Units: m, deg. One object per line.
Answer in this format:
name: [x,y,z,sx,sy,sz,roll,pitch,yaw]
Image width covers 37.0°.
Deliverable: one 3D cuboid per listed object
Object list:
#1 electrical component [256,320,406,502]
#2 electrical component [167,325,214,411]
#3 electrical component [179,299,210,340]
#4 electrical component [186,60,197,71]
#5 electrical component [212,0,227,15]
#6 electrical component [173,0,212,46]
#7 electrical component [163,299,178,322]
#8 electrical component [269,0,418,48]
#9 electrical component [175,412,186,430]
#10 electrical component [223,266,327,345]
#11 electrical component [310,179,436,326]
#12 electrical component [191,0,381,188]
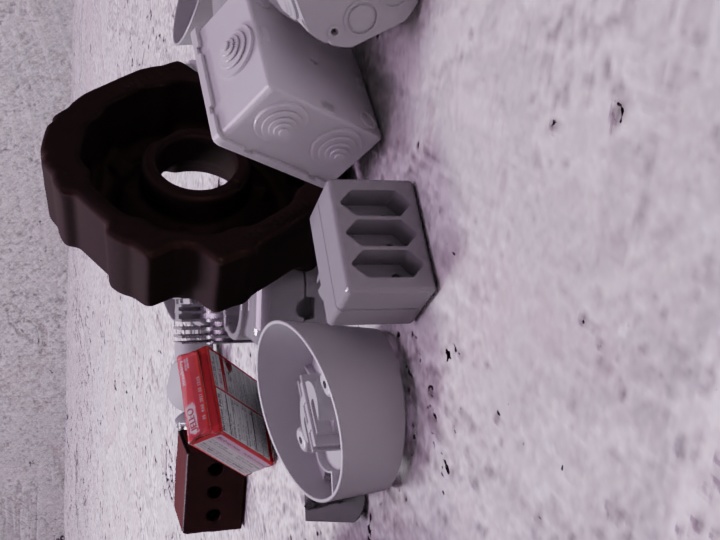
electrical component: [-0.016,0.076,0.587,0.099,0.064,0.099,179,90,-70]
electrical component: [-0.154,0.088,1.007,0.077,0.044,0.079,141,126,-65]
electrical component: [-0.120,0.022,0.892,0.057,0.058,0.078,-178,87,-73]
electrical component: [-0.132,-0.157,0.897,0.040,0.078,0.040,1,91,55]
electrical component: [-0.061,-0.168,0.712,0.061,0.062,0.096,160,108,-69]
electrical component: [-0.114,-0.227,0.854,0.099,0.064,0.099,179,90,-70]
electrical component: [-0.169,-0.001,1.017,0.099,0.064,0.099,179,90,-71]
electrical component: [-0.010,-0.156,0.543,0.051,0.080,0.080,-125,38,-50]
electrical component: [-0.142,0.157,0.976,0.048,0.048,0.062,-173,77,-70]
electrical component: [-0.055,0.017,0.704,0.095,0.059,0.053,-157,68,-69]
electrical component: [0.000,0.000,0.565,0.076,0.047,0.065,120,144,-56]
electrical component: [-0.040,-0.103,0.604,0.048,0.100,0.099,-39,50,31]
